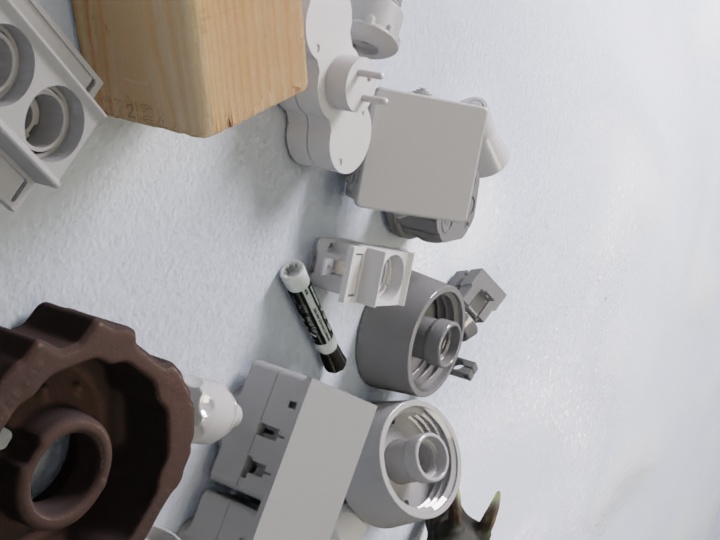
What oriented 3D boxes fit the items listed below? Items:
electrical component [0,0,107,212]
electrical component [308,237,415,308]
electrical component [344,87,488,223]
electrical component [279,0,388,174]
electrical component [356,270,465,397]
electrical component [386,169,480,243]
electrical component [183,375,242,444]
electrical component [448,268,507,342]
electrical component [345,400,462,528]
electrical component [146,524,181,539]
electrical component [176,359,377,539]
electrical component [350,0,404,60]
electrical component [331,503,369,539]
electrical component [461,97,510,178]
[{"bbox_3d":[-0.177,-0.094,0.475,0.078,0.063,0.121,-62,148,-20],"label":"electrical component"},{"bbox_3d":[0.000,0.000,0.808,0.081,0.064,0.042,1,103,-59],"label":"electrical component"},{"bbox_3d":[0.040,-0.087,0.810,0.100,0.048,0.099,8,99,-16],"label":"electrical component"},{"bbox_3d":[-0.014,-0.126,0.718,0.052,0.074,0.138,-48,140,-38],"label":"electrical component"},{"bbox_3d":[0.051,0.057,0.922,0.108,0.060,0.108,-32,129,-49],"label":"electrical component"},{"bbox_3d":[0.060,-0.062,0.892,0.080,0.051,0.080,-32,129,-49],"label":"electrical component"},{"bbox_3d":[-0.101,0.093,0.705,0.062,0.043,0.043,23,83,-61],"label":"electrical component"},{"bbox_3d":[0.097,0.032,0.994,0.048,0.066,0.055,46,67,-17],"label":"electrical component"},{"bbox_3d":[0.040,0.160,0.904,0.108,0.060,0.108,16,66,-40],"label":"electrical component"},{"bbox_3d":[-0.140,0.190,0.688,0.040,0.040,0.046,22,89,-59],"label":"electrical component"},{"bbox_3d":[-0.066,0.168,0.779,0.105,0.060,0.186,34,74,-58],"label":"electrical component"},{"bbox_3d":[0.011,-0.184,0.763,0.048,0.048,0.062,40,62,-57],"label":"electrical component"},{"bbox_3d":[-0.014,0.216,0.906,0.078,0.040,0.040,-19,119,-55],"label":"electrical component"},{"bbox_3d":[0.103,-0.119,0.948,0.044,0.044,0.065,-56,140,-29],"label":"electrical component"}]
